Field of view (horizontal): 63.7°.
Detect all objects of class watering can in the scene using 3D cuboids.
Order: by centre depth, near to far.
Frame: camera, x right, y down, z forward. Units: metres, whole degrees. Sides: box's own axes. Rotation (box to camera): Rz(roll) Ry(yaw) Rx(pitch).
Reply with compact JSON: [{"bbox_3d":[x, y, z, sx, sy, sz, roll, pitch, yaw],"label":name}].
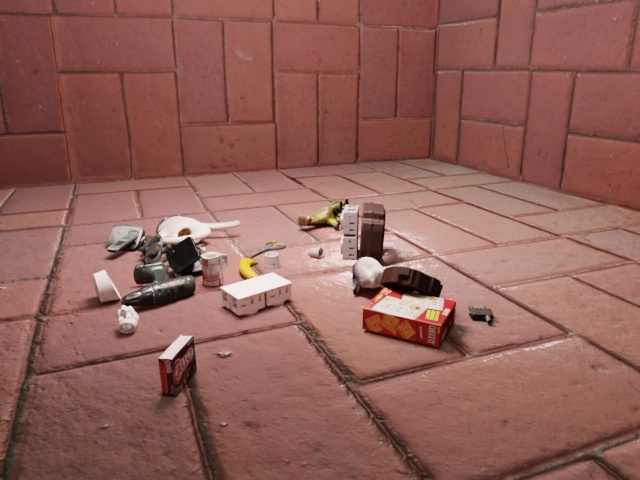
[{"bbox_3d":[-0.521,-0.044,2.115,0.351,0.102,0.225,-18,24,-41],"label":"watering can"}]

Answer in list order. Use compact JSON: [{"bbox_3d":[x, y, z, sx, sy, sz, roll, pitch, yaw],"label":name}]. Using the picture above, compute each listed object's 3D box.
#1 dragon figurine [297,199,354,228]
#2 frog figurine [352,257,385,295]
[{"bbox_3d":[0.007,-0.120,2.384,0.242,0.121,0.413,-3,7,18],"label":"dragon figurine"},{"bbox_3d":[0.185,0.111,1.622,0.159,0.123,0.137,-8,-5,15],"label":"frog figurine"}]
